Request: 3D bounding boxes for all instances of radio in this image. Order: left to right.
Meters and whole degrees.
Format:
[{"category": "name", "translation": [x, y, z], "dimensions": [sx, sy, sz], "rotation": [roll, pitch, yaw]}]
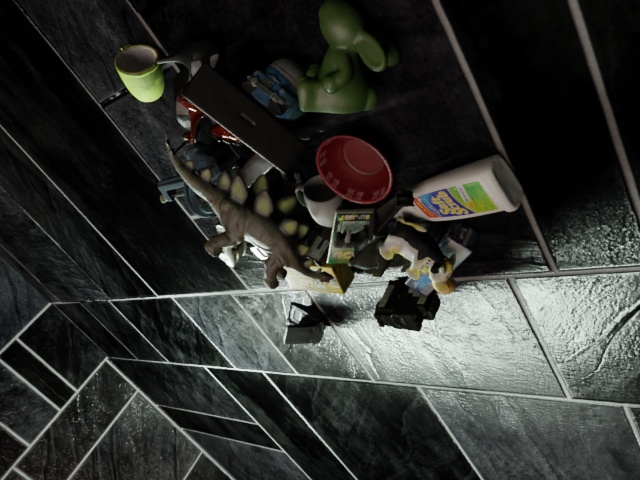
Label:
[{"category": "radio", "translation": [-0.142, -0.222, 0.986], "dimensions": [0.229, 0.073, 0.131], "rotation": [37, -178, -23]}]

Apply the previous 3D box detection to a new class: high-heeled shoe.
[{"category": "high-heeled shoe", "translation": [-0.238, -0.314, 1.111], "dimensions": [0.145, 0.086, 0.248], "rotation": [-8, 154, 3]}]

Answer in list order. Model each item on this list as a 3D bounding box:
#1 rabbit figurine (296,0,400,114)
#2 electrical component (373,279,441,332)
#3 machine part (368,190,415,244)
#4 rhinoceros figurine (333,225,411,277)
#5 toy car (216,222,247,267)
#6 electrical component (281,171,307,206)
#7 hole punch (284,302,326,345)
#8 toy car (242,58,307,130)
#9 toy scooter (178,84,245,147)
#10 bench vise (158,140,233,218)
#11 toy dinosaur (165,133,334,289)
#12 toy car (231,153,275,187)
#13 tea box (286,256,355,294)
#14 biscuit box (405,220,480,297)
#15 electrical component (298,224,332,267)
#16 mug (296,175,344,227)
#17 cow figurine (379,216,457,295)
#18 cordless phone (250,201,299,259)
[{"category": "rabbit figurine", "translation": [0.040, -0.294, 0.865], "dimensions": [0.159, 0.121, 0.170], "rotation": [14, 124, 20]}, {"category": "electrical component", "translation": [0.204, 0.148, 1.227], "dimensions": [0.134, 0.115, 0.058], "rotation": [0, 134, 39]}, {"category": "machine part", "translation": [0.130, -0.050, 1.025], "dimensions": [0.039, 0.084, 0.139], "rotation": [24, 149, -15]}, {"category": "rhinoceros figurine", "translation": [0.123, 0.021, 1.127], "dimensions": [0.190, 0.112, 0.073], "rotation": [5, -176, -4]}, {"category": "toy car", "translation": [-0.229, -0.008, 1.413], "dimensions": [0.056, 0.073, 0.201], "rotation": [28, 143, 15]}, {"category": "electrical component", "translation": [-0.055, -0.117, 1.204], "dimensions": [0.063, 0.021, 0.093], "rotation": [12, 139, 27]}, {"category": "hole punch", "translation": [-0.045, 0.243, 1.561], "dimensions": [0.116, 0.092, 0.142], "rotation": [4, 139, -9]}, {"category": "toy car", "translation": [-0.068, -0.274, 0.967], "dimensions": [0.109, 0.103, 0.161], "rotation": [38, -176, 8]}, {"category": "toy scooter", "translation": [-0.210, -0.238, 1.095], "dimensions": [0.184, 0.075, 0.135], "rotation": [19, 133, -25]}, {"category": "bench vise", "translation": [-0.306, -0.140, 1.284], "dimensions": [0.241, 0.129, 0.223], "rotation": [-9, 131, 31]}, {"category": "toy dinosaur", "translation": [-0.158, -0.046, 1.167], "dimensions": [0.471, 0.105, 0.198], "rotation": [32, 115, -9]}, {"category": "toy car", "translation": [-0.125, -0.170, 1.173], "dimensions": [0.089, 0.053, 0.202], "rotation": [49, 145, -7]}, {"category": "tea box", "translation": [-0.010, 0.075, 1.345], "dimensions": [0.170, 0.068, 0.098], "rotation": [5, 134, 35]}, {"category": "biscuit box", "translation": [0.251, 0.042, 1.117], "dimensions": [0.059, 0.063, 0.202], "rotation": [32, 144, 2]}, {"category": "electrical component", "translation": [-0.003, -0.004, 1.247], "dimensions": [0.075, 0.119, 0.048], "rotation": [23, -167, -26]}, {"category": "mug", "translation": [0.001, -0.078, 1.158], "dimensions": [0.110, 0.081, 0.107], "rotation": [9, 144, 19]}, {"category": "cow figurine", "translation": [0.204, 0.027, 1.035], "dimensions": [0.167, 0.068, 0.098], "rotation": [37, 129, 13]}, {"category": "cordless phone", "translation": [-0.137, -0.015, 1.332], "dimensions": [0.146, 0.089, 0.184], "rotation": [48, 145, -18]}]
